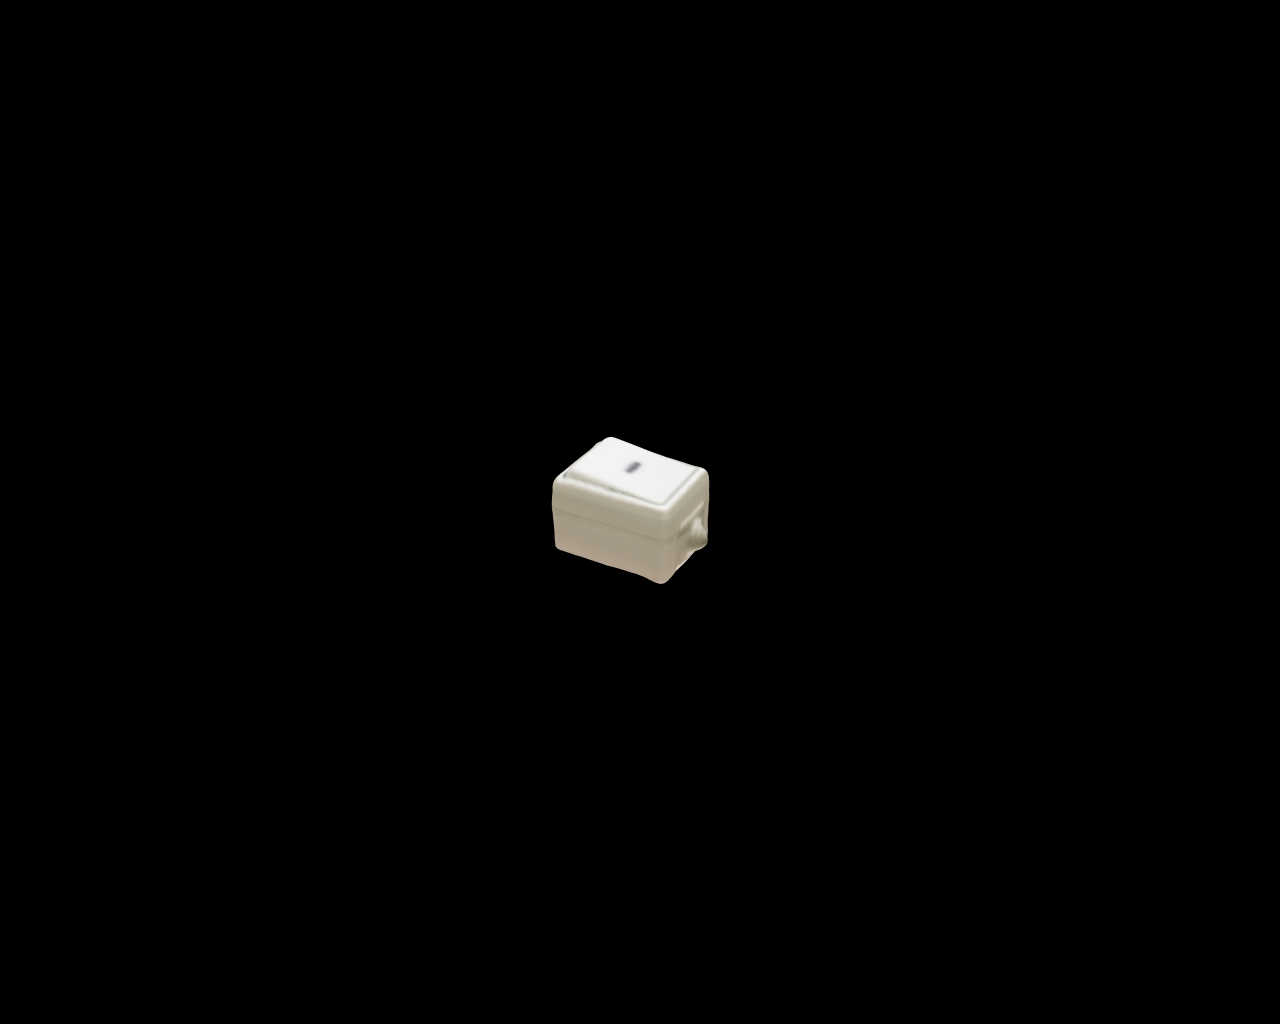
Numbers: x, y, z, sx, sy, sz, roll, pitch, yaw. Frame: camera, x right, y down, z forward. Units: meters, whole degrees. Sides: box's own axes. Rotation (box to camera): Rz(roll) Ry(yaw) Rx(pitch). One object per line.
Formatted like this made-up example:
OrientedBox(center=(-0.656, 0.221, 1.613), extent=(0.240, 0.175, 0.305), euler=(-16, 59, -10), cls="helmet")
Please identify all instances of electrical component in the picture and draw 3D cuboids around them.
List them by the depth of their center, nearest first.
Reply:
OrientedBox(center=(0.001, -0.003, 0.650), extent=(0.096, 0.061, 0.062), euler=(17, 36, 24), cls="electrical component")
